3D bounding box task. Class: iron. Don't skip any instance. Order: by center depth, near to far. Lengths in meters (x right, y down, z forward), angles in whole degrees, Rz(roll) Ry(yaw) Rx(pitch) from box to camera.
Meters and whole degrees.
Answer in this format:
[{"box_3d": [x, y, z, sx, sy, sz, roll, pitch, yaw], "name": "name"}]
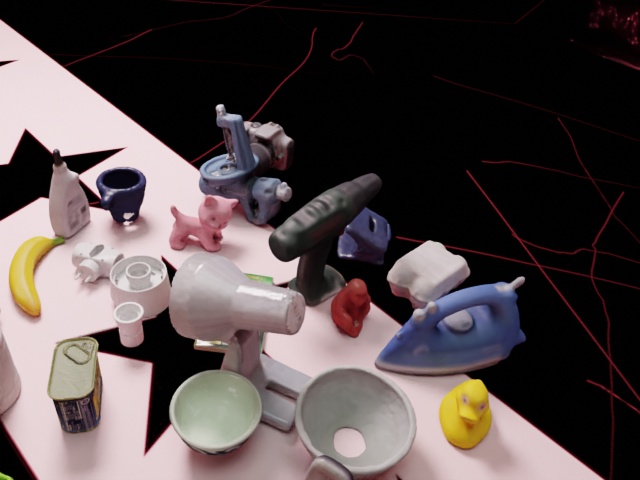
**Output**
[{"box_3d": [0.215, 0.131, 0.922, 0.259, 0.141, 0.118, -10, 43, -21], "name": "iron"}]

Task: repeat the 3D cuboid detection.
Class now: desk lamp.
[{"box_3d": [-0.101, 0.133, 0.805, 0.203, 0.213, 0.118, 20, 41, 14], "name": "desk lamp"}]

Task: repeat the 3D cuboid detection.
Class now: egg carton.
[{"box_3d": [0.200, 0.064, 1.058, 0.107, 0.069, 0.151, 36, 47, 29], "name": "egg carton"}]

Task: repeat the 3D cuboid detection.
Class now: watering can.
[{"box_3d": [-0.470, 0.141, 0.744, 0.172, 0.194, 0.101, 17, 40, 10], "name": "watering can"}]

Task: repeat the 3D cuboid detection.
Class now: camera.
[{"box_3d": [-0.146, -0.206, 1.298, 0.143, 0.101, 0.137, 22, 41, 16], "name": "camera"}]

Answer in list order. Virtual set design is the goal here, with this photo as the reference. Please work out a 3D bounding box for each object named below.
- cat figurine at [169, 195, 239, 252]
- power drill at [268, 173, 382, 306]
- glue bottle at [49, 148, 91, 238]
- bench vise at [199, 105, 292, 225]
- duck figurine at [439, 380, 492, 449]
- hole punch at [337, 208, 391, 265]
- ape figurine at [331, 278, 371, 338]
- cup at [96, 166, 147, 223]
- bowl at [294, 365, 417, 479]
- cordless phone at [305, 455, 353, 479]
[{"box_3d": [-0.218, -0.043, 1.073, 0.128, 0.118, 0.067, 2, 40, -7], "name": "cat figurine"}, {"box_3d": [0.009, 0.004, 0.987, 0.230, 0.208, 0.075, -28, 51, -36], "name": "power drill"}, {"box_3d": [-0.463, -0.090, 1.042, 0.037, 0.173, 0.078, 18, 40, 12], "name": "glue bottle"}, {"box_3d": [-0.145, -0.154, 1.140, 0.207, 0.220, 0.121, 12, 39, 5], "name": "bench vise"}, {"box_3d": [0.220, 0.239, 0.837, 0.077, 0.086, 0.105, 19, 40, 13], "name": "duck figurine"}, {"box_3d": [0.090, -0.017, 1.119, 0.101, 0.091, 0.108, 8, 39, 0], "name": "hole punch"}, {"box_3d": [0.056, 0.105, 0.965, 0.078, 0.092, 0.076, -19, 46, -29], "name": "ape figurine"}, {"box_3d": [-0.381, -0.073, 1.097, 0.091, 0.095, 0.118, 11, 39, 3], "name": "cup"}, {"box_3d": [0.045, 0.260, 0.788, 0.167, 0.075, 0.167, 5, 39, -4], "name": "bowl"}, {"box_3d": [0.031, 0.322, 0.623, 0.147, 0.185, 0.094, 24, 42, 18], "name": "cordless phone"}]
